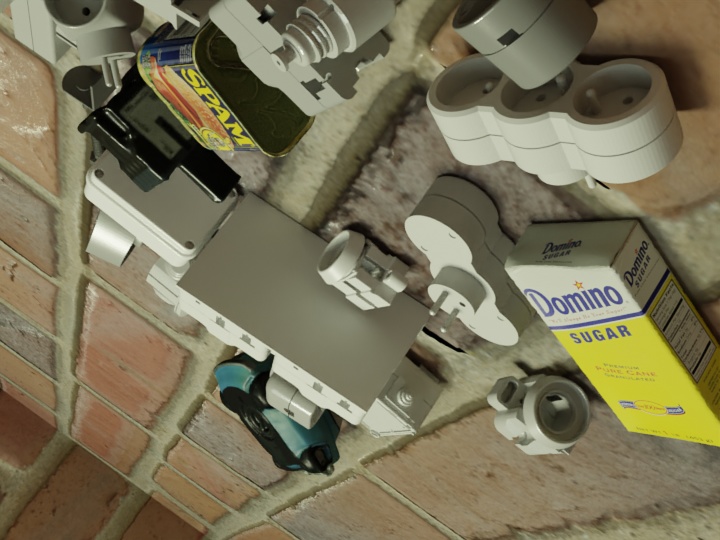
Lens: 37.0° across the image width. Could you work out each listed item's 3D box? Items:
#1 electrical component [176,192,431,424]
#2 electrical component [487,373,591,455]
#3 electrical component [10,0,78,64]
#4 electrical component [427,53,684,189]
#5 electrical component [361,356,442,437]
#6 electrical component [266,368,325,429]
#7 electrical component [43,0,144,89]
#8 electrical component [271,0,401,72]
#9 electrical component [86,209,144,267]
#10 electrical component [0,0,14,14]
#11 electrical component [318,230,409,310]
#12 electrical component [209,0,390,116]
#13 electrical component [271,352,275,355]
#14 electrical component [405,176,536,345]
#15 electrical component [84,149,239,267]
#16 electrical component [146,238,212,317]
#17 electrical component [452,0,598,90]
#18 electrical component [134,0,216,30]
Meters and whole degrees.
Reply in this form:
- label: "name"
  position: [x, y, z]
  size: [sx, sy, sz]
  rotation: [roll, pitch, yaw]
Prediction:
- label: "electrical component"
  position: [-0.049, 0.035, 0.913]
  size: [0.186, 0.105, 0.060]
  rotation: [33, 156, 5]
- label: "electrical component"
  position: [0.149, 0.115, 0.863]
  size: [0.078, 0.058, 0.057]
  rotation: [39, 159, -9]
- label: "electrical component"
  position: [-0.211, -0.186, 0.789]
  size: [0.076, 0.047, 0.083]
  rotation: [35, 156, 1]
- label: "electrical component"
  position: [0.106, -0.071, 0.576]
  size: [0.138, 0.052, 0.073]
  rotation: [13, 148, 41]
- label: "electrical component"
  position: [0.030, 0.114, 1.010]
  size: [0.062, 0.061, 0.096]
  rotation: [42, 155, -14]
- label: "electrical component"
  position: [-0.047, 0.096, 1.037]
  size: [0.059, 0.095, 0.053]
  rotation: [31, 156, 11]
- label: "electrical component"
  position: [-0.174, -0.161, 0.721]
  size: [0.077, 0.044, 0.079]
  rotation: [-41, -60, -81]
- label: "electrical component"
  position: [-0.016, -0.136, 0.592]
  size: [0.040, 0.078, 0.040]
  rotation: [44, 164, 16]
- label: "electrical component"
  position: [-0.218, -0.055, 0.987]
  size: [0.064, 0.099, 0.099]
  rotation: [32, 157, -8]
- label: "electrical component"
  position: [-0.183, -0.229, 0.598]
  size: [0.060, 0.105, 0.186]
  rotation: [41, 156, -13]
- label: "electrical component"
  position: [0.000, 0.000, 0.860]
  size: [0.055, 0.048, 0.066]
  rotation: [36, 158, -20]
- label: "electrical component"
  position: [-0.038, -0.141, 0.636]
  size: [0.089, 0.050, 0.056]
  rotation: [44, 157, -19]
- label: "electrical component"
  position: [-0.062, 0.041, 0.989]
  size: [0.042, 0.081, 0.063]
  rotation: [30, 133, 13]
- label: "electrical component"
  position: [0.072, 0.009, 0.743]
  size: [0.052, 0.073, 0.138]
  rotation: [12, 147, 43]
- label: "electrical component"
  position: [-0.170, -0.066, 0.920]
  size: [0.113, 0.078, 0.057]
  rotation: [39, 159, -8]
- label: "electrical component"
  position: [-0.162, 0.001, 1.036]
  size: [0.051, 0.080, 0.080]
  rotation: [39, 157, 4]
- label: "electrical component"
  position: [0.080, -0.121, 0.517]
  size: [0.047, 0.055, 0.055]
  rotation: [40, 156, -19]
- label: "electrical component"
  position: [-0.120, -0.192, 0.663]
  size: [0.081, 0.042, 0.063]
  rotation: [32, 155, 8]
